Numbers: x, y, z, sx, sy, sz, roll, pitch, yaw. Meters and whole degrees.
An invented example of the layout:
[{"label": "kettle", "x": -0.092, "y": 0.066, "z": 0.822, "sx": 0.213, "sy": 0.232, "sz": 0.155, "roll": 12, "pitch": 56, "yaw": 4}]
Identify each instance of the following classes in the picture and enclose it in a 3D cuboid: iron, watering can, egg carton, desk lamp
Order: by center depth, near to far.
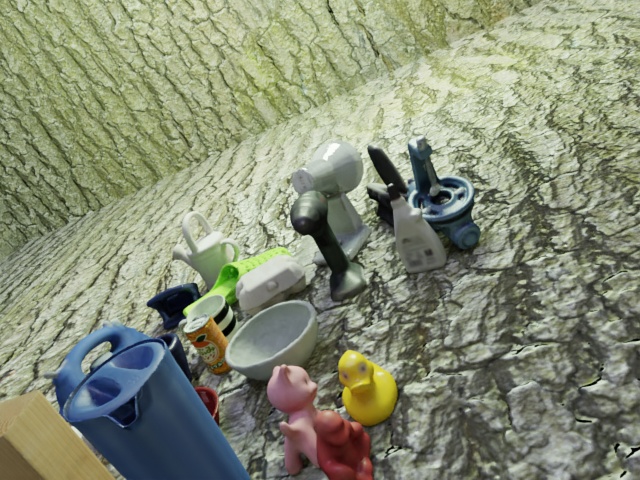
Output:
[{"label": "iron", "x": -0.433, "y": 0.241, "z": 1.150, "sx": 0.118, "sy": 0.142, "sz": 0.258, "roll": -15, "pitch": 25, "yaw": 28}, {"label": "egg carton", "x": -0.102, "y": 0.093, "z": 1.185, "sx": 0.150, "sy": 0.069, "sz": 0.107, "roll": -31, "pitch": 22, "yaw": -7}, {"label": "desk lamp", "x": 0.028, "y": -0.088, "z": 1.237, "sx": 0.117, "sy": 0.214, "sz": 0.203, "roll": -12, "pitch": 27, "yaw": 34}, {"label": "watering can", "x": -0.276, "y": 0.024, "z": 1.370, "sx": 0.172, "sy": 0.194, "sz": 0.101, "roll": -25, "pitch": 22, "yaw": 9}]

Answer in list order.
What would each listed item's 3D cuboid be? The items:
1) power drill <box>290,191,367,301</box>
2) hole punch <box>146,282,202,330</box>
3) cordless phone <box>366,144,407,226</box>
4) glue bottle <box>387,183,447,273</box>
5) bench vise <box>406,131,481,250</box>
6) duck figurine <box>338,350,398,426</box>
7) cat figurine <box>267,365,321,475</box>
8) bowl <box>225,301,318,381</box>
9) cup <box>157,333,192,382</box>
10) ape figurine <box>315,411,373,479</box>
[{"label": "power drill", "x": 0.010, "y": 0.004, "z": 1.063, "sx": 0.075, "sy": 0.209, "sz": 0.229, "roll": -25, "pitch": 22, "yaw": 8}, {"label": "hole punch", "x": -0.336, "y": 0.139, "z": 1.328, "sx": 0.108, "sy": 0.091, "sz": 0.101, "roll": -26, "pitch": 22, "yaw": 5}, {"label": "cordless phone", "x": 0.143, "y": -0.134, "z": 1.240, "sx": 0.094, "sy": 0.185, "sz": 0.147, "roll": -33, "pitch": 23, "yaw": -11}, {"label": "glue bottle", "x": 0.157, "y": -0.023, "z": 0.997, "sx": 0.078, "sy": 0.173, "sz": 0.037, "roll": -14, "pitch": 26, "yaw": 31}, {"label": "bench vise", "x": 0.190, "y": -0.094, "z": 1.052, "sx": 0.122, "sy": 0.220, "sz": 0.206, "roll": -37, "pitch": 24, "yaw": -21}, {"label": "duck figurine", "x": 0.055, "y": 0.186, "z": 0.774, "sx": 0.077, "sy": 0.086, "sz": 0.104, "roll": -25, "pitch": 22, "yaw": 8}, {"label": "cat figurine", "x": -0.035, "y": 0.222, "z": 0.758, "sx": 0.067, "sy": 0.118, "sz": 0.128, "roll": -23, "pitch": 23, "yaw": 13}, {"label": "bowl", "x": -0.067, "y": 0.178, "z": 0.950, "sx": 0.167, "sy": 0.075, "sz": 0.167, "roll": -24, "pitch": 22, "yaw": 11}, {"label": "cup", "x": -0.288, "y": 0.241, "z": 1.044, "sx": 0.118, "sy": 0.095, "sz": 0.091, "roll": -35, "pitch": 23, "yaw": -17}, {"label": "ape figurine", "x": 0.023, "y": 0.243, "z": 0.680, "sx": 0.075, "sy": 0.092, "sz": 0.078, "roll": -2, "pitch": 33, "yaw": 47}]
